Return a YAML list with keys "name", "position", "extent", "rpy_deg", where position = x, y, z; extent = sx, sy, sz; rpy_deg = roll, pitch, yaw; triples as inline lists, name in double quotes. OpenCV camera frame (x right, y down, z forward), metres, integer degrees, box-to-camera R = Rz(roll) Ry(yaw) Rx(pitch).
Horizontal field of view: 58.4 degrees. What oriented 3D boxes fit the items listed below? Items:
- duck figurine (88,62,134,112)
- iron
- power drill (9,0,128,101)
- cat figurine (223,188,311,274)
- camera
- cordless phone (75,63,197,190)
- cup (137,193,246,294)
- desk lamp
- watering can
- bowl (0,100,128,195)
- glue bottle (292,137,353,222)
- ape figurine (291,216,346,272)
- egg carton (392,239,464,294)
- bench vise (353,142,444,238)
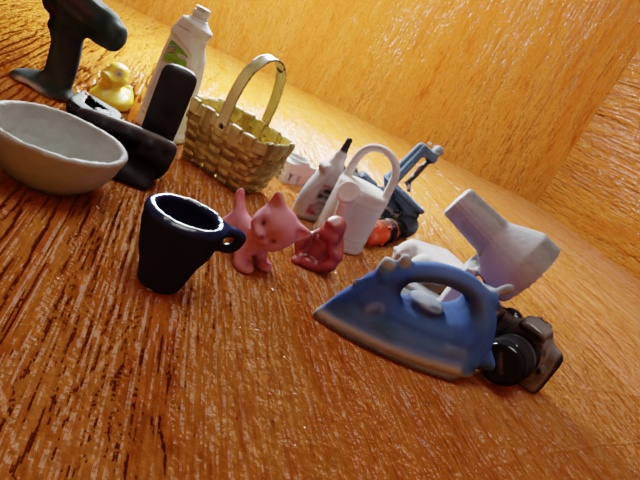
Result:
- name: "duck figurine"
  position: [-0.399, -0.305, 1.122]
  extent: [0.077, 0.086, 0.105]
  rpy_deg: [31, 19, 10]
- name: "iron"
  position: [0.134, 0.084, 0.763]
  extent: [0.259, 0.141, 0.118]
  rpy_deg: [21, 20, -22]
- name: "power drill"
  position: [-0.459, -0.363, 0.998]
  extent: [0.229, 0.208, 0.075]
  rpy_deg: [28, 18, 0]
- name: "cat figurine"
  position: [-0.080, -0.020, 0.772]
  extent: [0.127, 0.117, 0.067]
  rpy_deg: [38, 21, 28]
- name: "camera"
  position: [0.279, 0.154, 0.848]
  extent: [0.142, 0.101, 0.137]
  rpy_deg: [38, 21, 28]
- name: "cordless phone"
  position: [-0.267, -0.182, 0.828]
  extent: [0.148, 0.185, 0.094]
  rpy_deg: [19, 20, -24]
- name: "cup"
  position: [-0.148, 0.012, 0.626]
  extent: [0.118, 0.095, 0.091]
  rpy_deg: [16, 22, -32]
- name: "desk lamp"
  position: [0.235, 0.041, 0.906]
  extent: [0.203, 0.213, 0.118]
  rpy_deg: [31, 19, 9]
- name: "watering can"
  position: [0.072, -0.077, 1.017]
  extent: [0.101, 0.194, 0.173]
  rpy_deg: [26, 19, -7]
- name: "bowl"
  position: [-0.329, -0.102, 0.703]
  extent: [0.167, 0.074, 0.167]
  rpy_deg: [25, 19, -9]
- name: "glue bottle"
  position: [0.016, -0.114, 1.069]
  extent: [0.078, 0.173, 0.037]
  rpy_deg: [11, 25, -41]
- name: "ape figurine"
  position: [0.008, 0.003, 0.876]
  extent: [0.077, 0.092, 0.076]
  rpy_deg: [38, 21, 28]
- name: "egg carton"
  position: [0.206, 0.055, 1.056]
  extent: [0.151, 0.069, 0.107]
  rpy_deg: [15, 22, -34]
- name: "bench vise"
  position: [0.162, -0.121, 1.220]
  extent: [0.208, 0.219, 0.121]
  rpy_deg: [13, 23, -38]
